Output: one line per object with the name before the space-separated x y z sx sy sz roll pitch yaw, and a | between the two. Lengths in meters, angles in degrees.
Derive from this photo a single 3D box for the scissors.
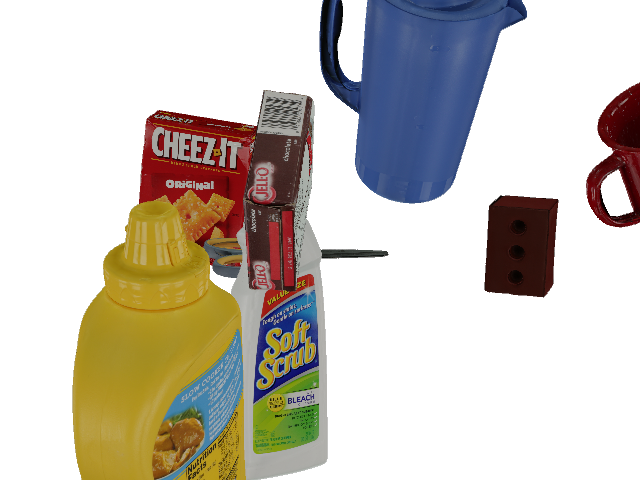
scissors | -0.030 0.022 1.149 0.202 0.016 0.096 5 22 5

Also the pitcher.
pitcher | 0.089 -0.159 1.050 0.144 0.243 0.149 -24 52 -28

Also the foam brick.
foam brick | 0.172 0.004 0.912 0.053 0.078 0.051 5 15 20

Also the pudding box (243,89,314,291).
pudding box | -0.028 -0.034 0.743 0.039 0.113 0.090 6 -42 4

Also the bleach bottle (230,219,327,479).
bleach bottle | -0.045 0.080 0.950 0.102 0.251 0.068 -6 10 -25

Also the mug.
mug | 0.233 -0.050 0.719 0.117 0.081 0.093 -31 31 -4

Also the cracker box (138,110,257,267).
cracker box | -0.185 -0.074 1.603 0.164 0.214 0.072 10 19 6

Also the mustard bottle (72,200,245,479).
mustard bottle | -0.065 0.074 0.444 0.058 0.192 0.096 12 28 20
